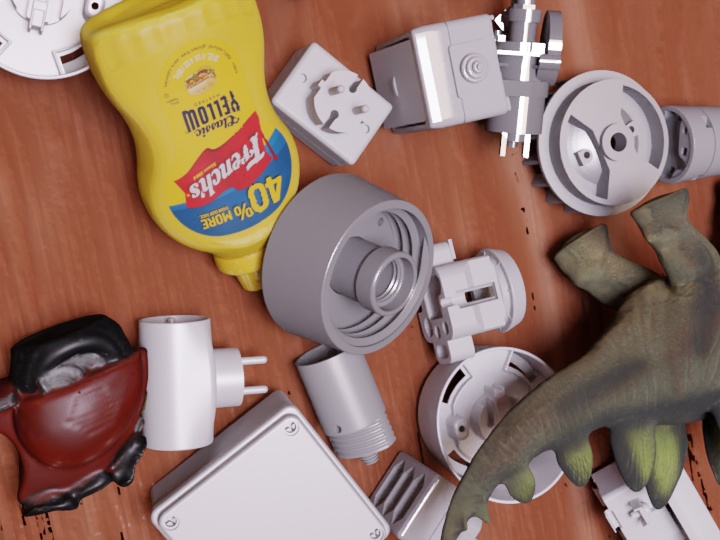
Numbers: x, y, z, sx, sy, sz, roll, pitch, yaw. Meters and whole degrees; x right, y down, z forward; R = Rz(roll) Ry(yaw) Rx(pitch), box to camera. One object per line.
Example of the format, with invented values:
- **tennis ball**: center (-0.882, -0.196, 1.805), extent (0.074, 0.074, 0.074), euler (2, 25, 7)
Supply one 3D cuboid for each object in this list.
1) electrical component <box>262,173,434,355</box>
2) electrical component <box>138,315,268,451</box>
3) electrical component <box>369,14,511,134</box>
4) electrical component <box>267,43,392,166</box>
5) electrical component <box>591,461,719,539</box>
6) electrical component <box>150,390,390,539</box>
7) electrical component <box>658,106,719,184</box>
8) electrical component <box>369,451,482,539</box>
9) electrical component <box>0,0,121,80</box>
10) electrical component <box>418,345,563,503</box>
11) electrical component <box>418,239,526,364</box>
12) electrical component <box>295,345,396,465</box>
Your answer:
- **electrical component**: center (0.000, 0.000, 0.661), extent (0.108, 0.060, 0.108), euler (-23, 124, -40)
- **electrical component**: center (-0.096, 0.067, 0.665), extent (0.079, 0.043, 0.077), euler (-2, 95, -20)
- **electrical component**: center (0.049, -0.121, 0.676), extent (0.061, 0.096, 0.061), euler (-14, 98, -14)
- **electrical component**: center (-0.016, -0.102, 0.664), extent (0.066, 0.077, 0.047), euler (37, 81, -18)
- **electrical component**: center (0.222, 0.188, 0.774), extent (0.063, 0.078, 0.121), euler (-31, 104, 7)
- **electrical component**: center (-0.057, 0.151, 0.672), extent (0.109, 0.056, 0.108), euler (-38, 105, -6)
- **electrical component**: center (0.239, -0.091, 0.769), extent (0.047, 0.055, 0.055), euler (-7, 96, -23)
- **electrical component**: center (0.054, 0.165, 0.712), extent (0.077, 0.066, 0.047), euler (36, 83, -18)
- **electrical component**: center (-0.180, -0.157, 0.609), extent (0.099, 0.064, 0.099), euler (-1, 94, -19)
- **electrical component**: center (0.090, 0.100, 0.722), extent (0.099, 0.064, 0.099), euler (-2, 95, -19)
- **electrical component**: center (0.073, 0.017, 0.714), extent (0.057, 0.058, 0.078), euler (-13, 88, -19)
- **electrical component**: center (-0.007, 0.089, 0.698), extent (0.043, 0.043, 0.081), euler (-25, 101, -16)
